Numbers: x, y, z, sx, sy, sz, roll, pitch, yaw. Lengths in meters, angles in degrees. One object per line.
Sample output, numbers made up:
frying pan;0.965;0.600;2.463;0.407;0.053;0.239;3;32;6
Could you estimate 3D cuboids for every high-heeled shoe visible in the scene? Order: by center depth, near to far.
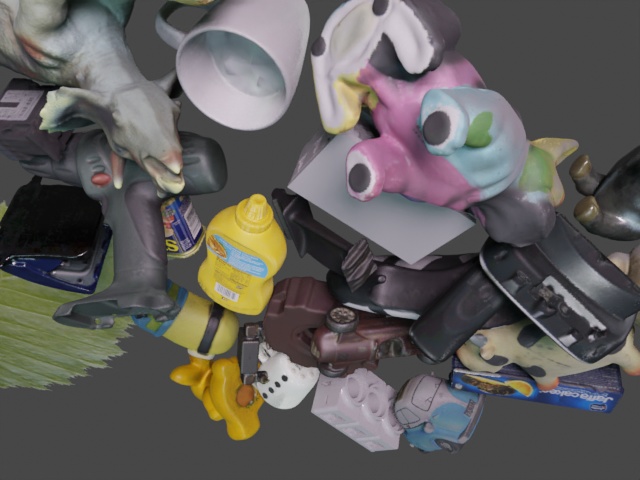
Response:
high-heeled shoe;0.134;0.054;0.616;0.249;0.086;0.145;7;172;-11

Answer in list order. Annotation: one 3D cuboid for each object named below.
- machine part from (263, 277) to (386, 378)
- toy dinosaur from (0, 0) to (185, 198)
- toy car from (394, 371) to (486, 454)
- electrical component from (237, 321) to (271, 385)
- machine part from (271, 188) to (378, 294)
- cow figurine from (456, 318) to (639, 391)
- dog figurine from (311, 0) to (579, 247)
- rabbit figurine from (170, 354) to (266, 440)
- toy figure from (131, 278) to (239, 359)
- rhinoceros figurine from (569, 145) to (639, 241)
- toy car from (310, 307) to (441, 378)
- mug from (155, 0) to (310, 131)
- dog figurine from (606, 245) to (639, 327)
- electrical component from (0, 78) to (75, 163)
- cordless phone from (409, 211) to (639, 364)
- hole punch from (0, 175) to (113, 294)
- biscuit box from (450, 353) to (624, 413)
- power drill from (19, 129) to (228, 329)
machine part;0.006;0.122;0.737;0.179;0.056;0.179;10;140;9
toy dinosaur;-0.254;-0.190;0.419;0.405;0.131;0.192;32;138;-9
toy car;0.167;0.251;0.808;0.103;0.109;0.161;40;149;-1
electrical component;-0.099;0.169;0.805;0.045;0.102;0.078;2;-175;-13
machine part;-0.001;-0.002;0.566;0.139;0.039;0.084;35;148;36
cow figurine;0.249;0.112;0.616;0.195;0.085;0.127;-20;127;31
dog figurine;0.113;-0.088;0.424;0.219;0.191;0.108;3;153;-43
rabbit figurine;-0.174;0.246;0.908;0.162;0.122;0.173;41;154;-23
toy figure;-0.202;0.108;0.775;0.180;0.082;0.089;36;139;-19
rhinoceros figurine;0.288;-0.057;0.412;0.112;0.073;0.190;30;139;-14
toy car;0.087;0.121;0.651;0.202;0.053;0.089;-1;122;-18
mug;-0.058;-0.149;0.398;0.109;0.107;0.080;24;140;-3
dog figurine;0.350;0.100;0.484;0.173;0.190;0.121;7;140;14
electrical component;-0.297;-0.120;0.537;0.119;0.075;0.047;11;155;24
cordless phone;0.187;0.072;0.502;0.146;0.089;0.184;45;101;6
hole punch;-0.316;-0.002;0.650;0.116;0.142;0.092;5;145;-5
biscuit box;0.274;0.169;0.693;0.203;0.063;0.059;6;141;14
power drill;-0.208;-0.017;0.539;0.232;0.207;0.086;-5;155;9
